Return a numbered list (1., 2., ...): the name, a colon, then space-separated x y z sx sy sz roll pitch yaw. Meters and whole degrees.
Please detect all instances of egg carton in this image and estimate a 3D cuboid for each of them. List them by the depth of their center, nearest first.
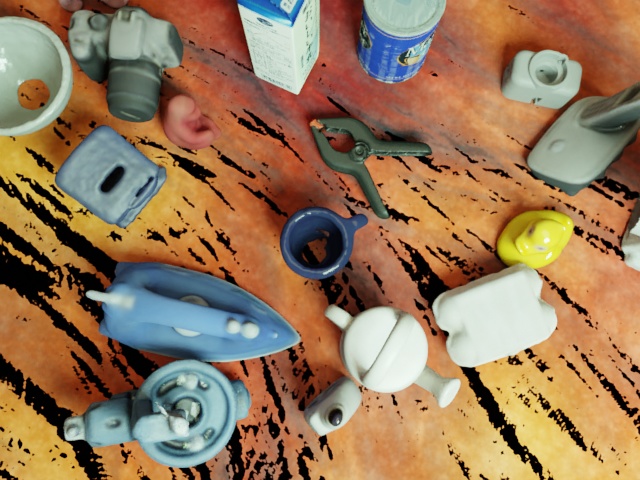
1. egg carton: 0.228 0.100 0.749 0.150 0.069 0.107 -22 82 -4

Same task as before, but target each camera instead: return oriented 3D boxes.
1. camera: -0.270 -0.239 0.781 0.143 0.101 0.137 3 81 0

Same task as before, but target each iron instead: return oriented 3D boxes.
1. iron: -0.152 0.095 0.710 0.258 0.141 0.119 12 81 1

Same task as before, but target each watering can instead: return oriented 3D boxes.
1. watering can: 0.084 0.131 0.680 0.173 0.194 0.101 12 81 2

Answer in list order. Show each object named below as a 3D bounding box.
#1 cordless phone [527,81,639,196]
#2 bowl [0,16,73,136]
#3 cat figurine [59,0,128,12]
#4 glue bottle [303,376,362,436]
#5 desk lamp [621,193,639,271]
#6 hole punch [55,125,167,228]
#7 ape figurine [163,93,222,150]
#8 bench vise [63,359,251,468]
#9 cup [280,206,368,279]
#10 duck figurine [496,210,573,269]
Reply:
1. cordless phone: 0.359 -0.140 0.729 0.094 0.185 0.148 39 83 6
2. bowl: -0.413 -0.214 0.789 0.167 0.075 0.167 0 81 0
3. cat figurine: -0.319 -0.381 0.795 0.128 0.118 0.067 -8 81 -1
4. glue bottle: 0.016 0.202 0.678 0.078 0.173 0.037 -38 83 -6
5. desk lamp: 0.460 -0.022 0.697 0.203 0.213 0.118 26 82 4
6. hole punch: -0.274 -0.083 0.762 0.101 0.091 0.109 36 83 5
7. ape figurine: -0.180 -0.166 0.775 0.076 0.092 0.078 -10 81 -2
8. bench vise: -0.190 0.216 0.651 0.207 0.220 0.121 -26 82 -4
9. cup: 0.007 0.003 0.749 0.118 0.095 0.091 -28 82 -5
10. duck figurine: 0.293 -0.006 0.758 0.104 0.086 0.077 -27 82 -4
